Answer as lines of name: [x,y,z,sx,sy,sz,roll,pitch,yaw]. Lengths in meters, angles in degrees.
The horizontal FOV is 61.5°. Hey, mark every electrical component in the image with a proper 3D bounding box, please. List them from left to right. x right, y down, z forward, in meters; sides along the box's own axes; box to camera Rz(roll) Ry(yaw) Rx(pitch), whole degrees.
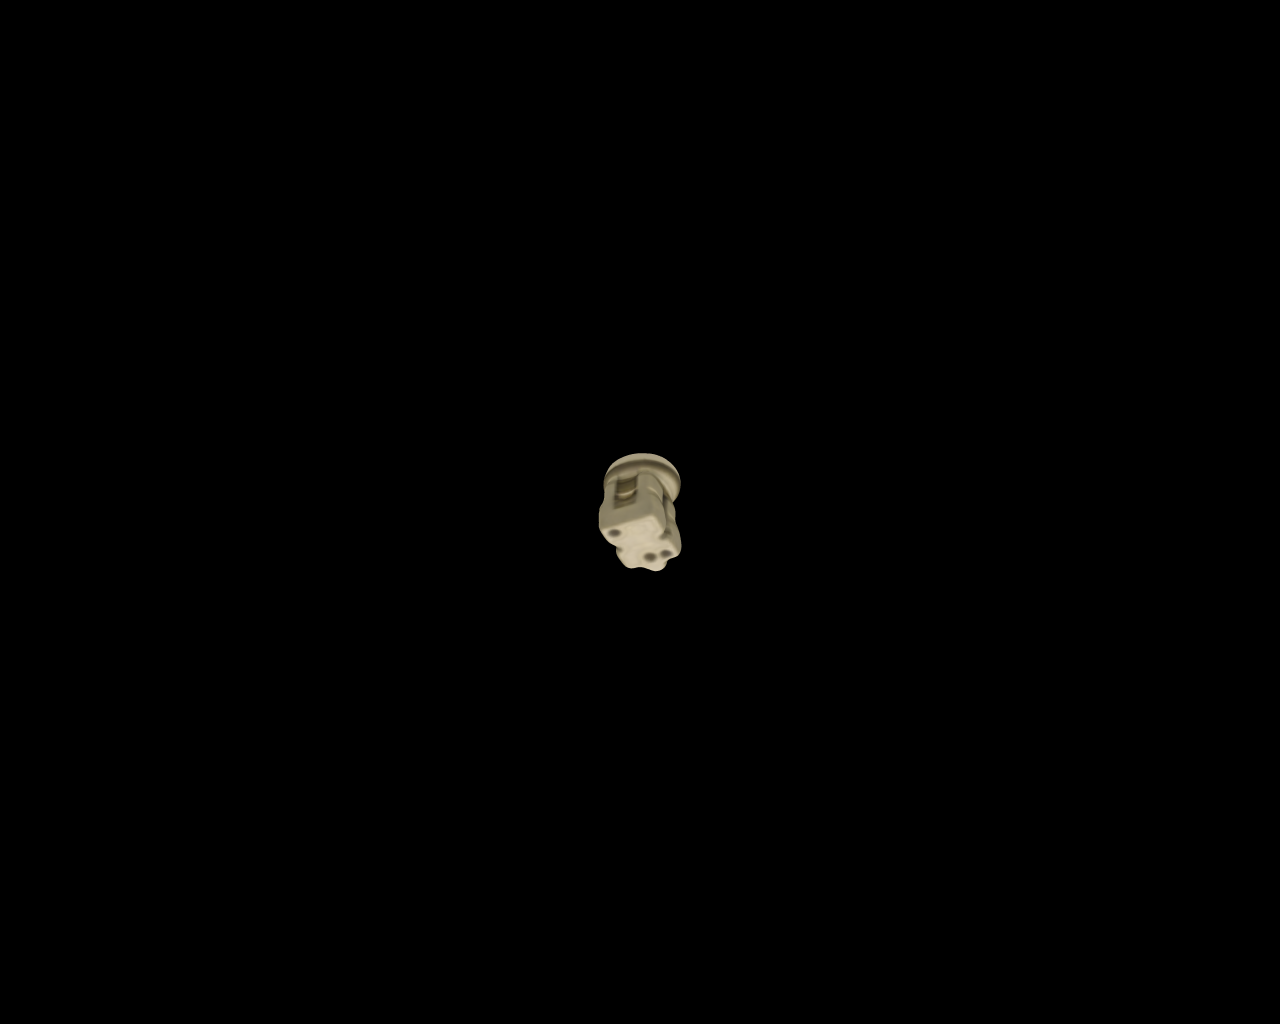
electrical component: [0.001,-0.003,0.650,0.048,0.055,0.066,-14,-42,17]
